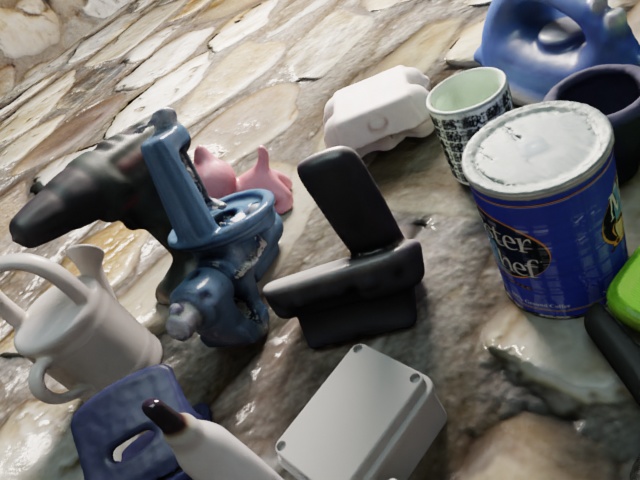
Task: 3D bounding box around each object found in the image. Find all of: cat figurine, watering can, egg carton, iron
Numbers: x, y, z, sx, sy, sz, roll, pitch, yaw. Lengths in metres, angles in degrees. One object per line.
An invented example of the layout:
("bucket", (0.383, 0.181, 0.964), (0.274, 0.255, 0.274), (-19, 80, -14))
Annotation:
("cat figurine", (-0.112, -0.074, 0.725), (0.127, 0.118, 0.067), (-26, 38, 8))
("watering can", (-0.261, 0.079, 0.591), (0.101, 0.195, 0.172), (-31, 37, 0))
("egg carton", (0.075, -0.161, 0.735), (0.150, 0.070, 0.107), (-19, 39, 15))
("iron", (0.265, -0.219, 0.611), (0.118, 0.142, 0.257), (-34, 37, -3))

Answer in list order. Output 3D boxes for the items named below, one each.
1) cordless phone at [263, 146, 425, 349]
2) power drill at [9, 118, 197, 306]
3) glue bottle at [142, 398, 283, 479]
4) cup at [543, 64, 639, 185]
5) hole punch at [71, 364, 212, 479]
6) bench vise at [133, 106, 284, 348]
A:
("cordless phone", (0.005, 0.002, 0.505), (0.147, 0.186, 0.094), (-20, 39, 15))
("power drill", (-0.203, -0.022, 0.654), (0.075, 0.209, 0.230), (0, 47, 35))
("glue bottle", (-0.066, 0.154, 0.391), (0.077, 0.174, 0.037), (13, 55, 43))
("cup", (0.244, -0.092, 0.521), (0.117, 0.095, 0.091), (-16, 40, 19))
("hole punch", (-0.147, 0.176, 0.490), (0.108, 0.091, 0.101), (-31, 37, 0))
("bench vise", (-0.108, -0.012, 0.568), (0.121, 0.220, 0.207), (-23, 38, 11))
